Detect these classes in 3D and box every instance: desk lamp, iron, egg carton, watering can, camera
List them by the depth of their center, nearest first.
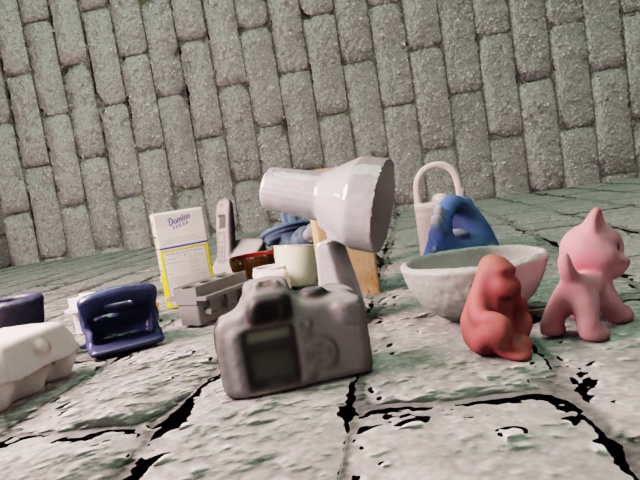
[{"bbox_3d":[-0.033,0.082,0.577,0.143,0.101,0.136,-9,5,-9],"label":"camera"},{"bbox_3d":[-0.348,0.140,0.638,0.107,0.069,0.150,-7,5,13],"label":"egg carton"},{"bbox_3d":[0.007,0.003,0.748,0.202,0.213,0.118,-7,6,21],"label":"desk lamp"},{"bbox_3d":[0.208,-0.005,0.899,0.118,0.141,0.259,-6,6,26],"label":"iron"},{"bbox_3d":[0.232,-0.055,1.111,0.101,0.194,0.172,-9,5,-8],"label":"watering can"}]

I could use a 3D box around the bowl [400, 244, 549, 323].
[{"bbox_3d":[0.180,0.054,0.667,0.167,0.075,0.167,-9,5,1],"label":"bowl"}]

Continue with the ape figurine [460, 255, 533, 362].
[{"bbox_3d":[0.166,0.060,0.536,0.078,0.092,0.076,-12,6,-34],"label":"ape figurine"}]

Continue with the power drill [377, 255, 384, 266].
[{"bbox_3d":[0.068,-0.046,1.209,0.076,0.208,0.229,-12,6,-28],"label":"power drill"}]

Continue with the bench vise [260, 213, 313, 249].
[{"bbox_3d":[-0.054,-0.040,1.279,0.122,0.220,0.206,-14,7,-43],"label":"bench vise"}]

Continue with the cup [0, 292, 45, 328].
[{"bbox_3d":[-0.416,0.124,0.779,0.092,0.095,0.117,-11,6,-20],"label":"cup"}]

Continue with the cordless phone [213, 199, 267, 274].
[{"bbox_3d":[-0.192,-0.004,1.313,0.147,0.185,0.094,-3,7,44],"label":"cordless phone"}]

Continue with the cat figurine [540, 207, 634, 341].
[{"bbox_3d":[0.267,0.028,0.574,0.067,0.118,0.128,-3,7,45],"label":"cat figurine"}]

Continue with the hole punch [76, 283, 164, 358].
[{"bbox_3d":[-0.278,0.104,0.787,0.109,0.091,0.100,-11,6,-26],"label":"hole punch"}]
